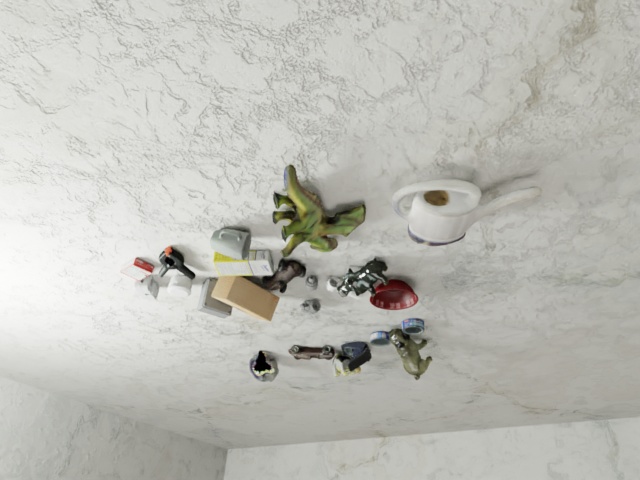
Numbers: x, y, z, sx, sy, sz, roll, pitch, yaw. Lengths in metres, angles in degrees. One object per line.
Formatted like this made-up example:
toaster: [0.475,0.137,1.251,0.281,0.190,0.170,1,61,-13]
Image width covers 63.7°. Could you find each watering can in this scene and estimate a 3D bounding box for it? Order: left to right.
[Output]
watering can: [0.349,-0.071,1.281,0.348,0.106,0.219,3,148,3]

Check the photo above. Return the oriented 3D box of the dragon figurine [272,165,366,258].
dragon figurine: [0.004,-0.068,1.356,0.243,0.125,0.401,-8,151,-15]

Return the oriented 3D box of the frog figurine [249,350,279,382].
frog figurine: [-0.252,0.580,2.322,0.138,0.124,0.156,32,161,16]
